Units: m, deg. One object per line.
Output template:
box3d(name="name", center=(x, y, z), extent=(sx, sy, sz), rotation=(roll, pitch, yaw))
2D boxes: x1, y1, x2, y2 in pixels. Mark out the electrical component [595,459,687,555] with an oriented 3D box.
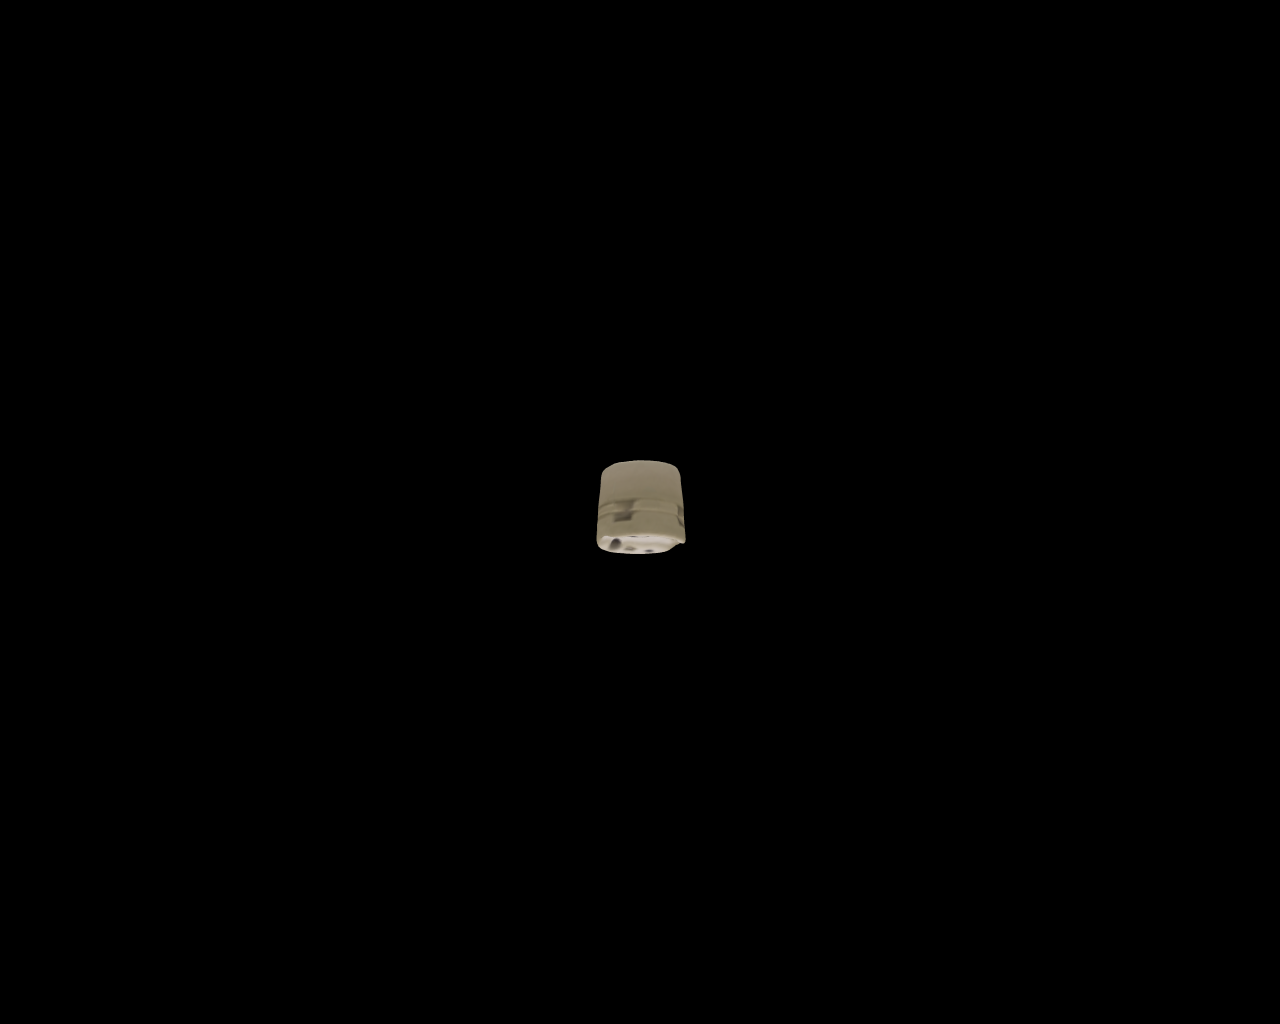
box3d(name="electrical component", center=(0.001, -0.003, 0.650), extent=(0.055, 0.047, 0.055), rotation=(0, -15, 0))
